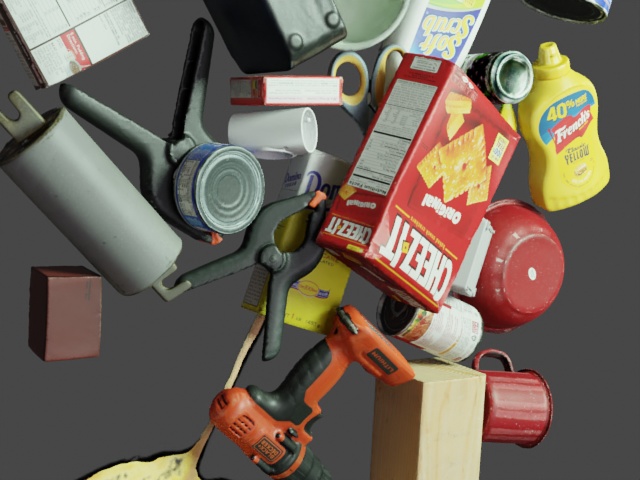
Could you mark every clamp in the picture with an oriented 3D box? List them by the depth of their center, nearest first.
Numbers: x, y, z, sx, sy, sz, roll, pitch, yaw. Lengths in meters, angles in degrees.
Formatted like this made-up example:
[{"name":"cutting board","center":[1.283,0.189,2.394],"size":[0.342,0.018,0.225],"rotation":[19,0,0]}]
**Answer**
[{"name":"clamp","center":[-0.147,-0.086,1.001],"size":[0.164,0.036,0.210],"rotation":[-25,112,-30]},{"name":"clamp","center":[-0.059,0.018,1.034],"size":[0.120,0.039,0.171],"rotation":[30,82,-13]}]

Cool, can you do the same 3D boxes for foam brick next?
[{"name":"foam brick","center":[-0.232,0.066,0.970],"size":[0.052,0.051,0.078],"rotation":[0,98,-32]}]

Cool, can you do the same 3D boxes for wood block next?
[{"name":"wood block","center":[0.117,0.243,1.184],"size":[0.090,0.091,0.206],"rotation":[-2,98,-31]}]

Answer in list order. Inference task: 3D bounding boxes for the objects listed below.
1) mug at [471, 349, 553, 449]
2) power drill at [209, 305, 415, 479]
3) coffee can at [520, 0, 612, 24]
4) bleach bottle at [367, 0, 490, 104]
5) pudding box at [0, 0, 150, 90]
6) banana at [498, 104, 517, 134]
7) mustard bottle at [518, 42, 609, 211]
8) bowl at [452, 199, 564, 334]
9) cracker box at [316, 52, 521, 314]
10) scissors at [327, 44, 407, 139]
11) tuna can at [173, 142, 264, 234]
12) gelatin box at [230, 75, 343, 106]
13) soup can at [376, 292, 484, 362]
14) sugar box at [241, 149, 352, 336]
[{"name":"mug","center":[0.206,0.182,1.236],"size":[0.081,0.093,0.117],"rotation":[7,63,-26]},{"name":"power drill","center":[0.004,0.171,1.098],"size":[0.187,0.057,0.184],"rotation":[-42,126,1]},{"name":"coffee can","center":[0.290,-0.325,1.186],"size":[0.102,0.103,0.140],"rotation":[19,88,-32]},{"name":"bleach bottle","center":[0.115,-0.202,1.128],"size":[0.102,0.068,0.251],"rotation":[18,91,-31]},{"name":"pudding box","center":[-0.220,-0.197,0.942],"size":[0.113,0.039,0.090],"rotation":[-35,113,-24]},{"name":"banana","center":[0.162,-0.083,1.192],"size":[0.069,0.037,0.197],"rotation":[47,72,-9]},{"name":"mustard bottle","center":[0.274,-0.134,1.217],"size":[0.096,0.058,0.191],"rotation":[-25,119,-14]},{"name":"bowl","center":[0.231,0.035,1.239],"size":[0.161,0.055,0.162],"rotation":[-5,100,-30]},{"name":"cracker box","center":[0.105,-0.054,1.072],"size":[0.164,0.072,0.213],"rotation":[36,76,-49]},{"name":"scissors","center":[0.038,-0.103,1.077],"size":[0.096,0.016,0.202],"rotation":[14,95,-17]},{"name":"tuna can","center":[-0.094,-0.048,1.004],"size":[0.085,0.034,0.086],"rotation":[-9,104,-43]},{"name":"gelatin box","center":[-0.033,-0.146,1.040],"size":[0.089,0.073,0.030],"rotation":[-5,100,-30]},{"name":"soup can","center":[0.122,0.089,1.175],"size":[0.102,0.069,0.068],"rotation":[25,85,-32]},{"name":"sugar box","center":[-0.007,0.001,1.097],"size":[0.093,0.048,0.176],"rotation":[20,89,-31]}]
